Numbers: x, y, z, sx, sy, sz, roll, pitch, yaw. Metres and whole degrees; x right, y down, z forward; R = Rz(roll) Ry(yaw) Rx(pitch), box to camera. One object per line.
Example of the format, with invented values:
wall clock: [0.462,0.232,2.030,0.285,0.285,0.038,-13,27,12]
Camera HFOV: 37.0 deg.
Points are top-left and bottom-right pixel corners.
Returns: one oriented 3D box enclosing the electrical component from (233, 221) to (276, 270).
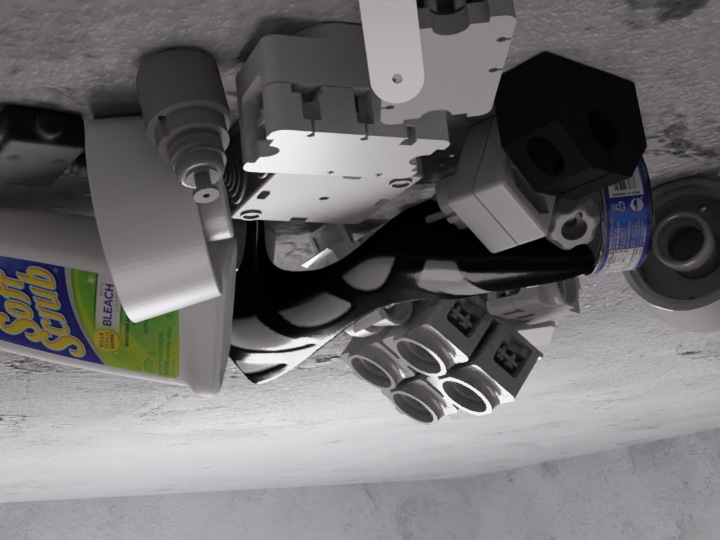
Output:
electrical component: [-0.110,-0.002,0.780,0.099,0.064,0.099,-4,151,-2]

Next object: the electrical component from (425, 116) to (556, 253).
electrical component: [0.070,-0.047,0.626,0.077,0.065,0.047,-20,127,39]

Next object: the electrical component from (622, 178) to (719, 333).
electrical component: [0.240,-0.014,0.774,0.108,0.108,0.060,-16,156,30]

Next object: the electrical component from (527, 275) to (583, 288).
electrical component: [0.141,-0.028,0.755,0.096,0.061,0.062,-10,164,12]

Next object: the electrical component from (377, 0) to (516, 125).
electrical component: [0.030,-0.105,0.441,0.050,0.055,0.089,-6,164,-2]

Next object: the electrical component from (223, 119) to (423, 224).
electrical component: [-0.022,-0.061,0.595,0.100,0.048,0.100,2,163,-26]

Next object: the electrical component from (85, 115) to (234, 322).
electrical component: [-0.100,-0.031,0.565,0.060,0.108,0.108,-12,165,-4]

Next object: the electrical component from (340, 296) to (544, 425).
electrical component: [0.067,0.083,0.997,0.105,0.060,0.186,41,154,-11]

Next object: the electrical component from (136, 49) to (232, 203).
electrical component: [-0.080,-0.067,0.503,0.040,0.078,0.040,-14,153,-7]

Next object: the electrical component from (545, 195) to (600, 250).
electrical component: [0.120,-0.040,0.642,0.035,0.061,0.035,-3,124,-5]

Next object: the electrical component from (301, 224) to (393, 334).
electrical component: [0.000,0.000,0.785,0.064,0.081,0.042,-24,177,-35]

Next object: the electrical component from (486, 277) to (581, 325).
electrical component: [0.152,0.013,0.929,0.056,0.050,0.089,-16,162,31]

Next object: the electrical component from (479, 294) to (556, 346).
electrical component: [0.141,0.047,1.047,0.100,0.048,0.099,-8,164,5]

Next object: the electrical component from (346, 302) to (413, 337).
electrical component: [0.012,0.033,0.951,0.045,0.045,0.055,7,159,-42]

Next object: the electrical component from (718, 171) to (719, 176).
electrical component: [0.279,-0.069,0.708,0.078,0.040,0.040,-8,165,1]

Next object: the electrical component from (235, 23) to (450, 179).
electrical component: [-0.009,-0.080,0.514,0.089,0.055,0.050,0,163,-24]
